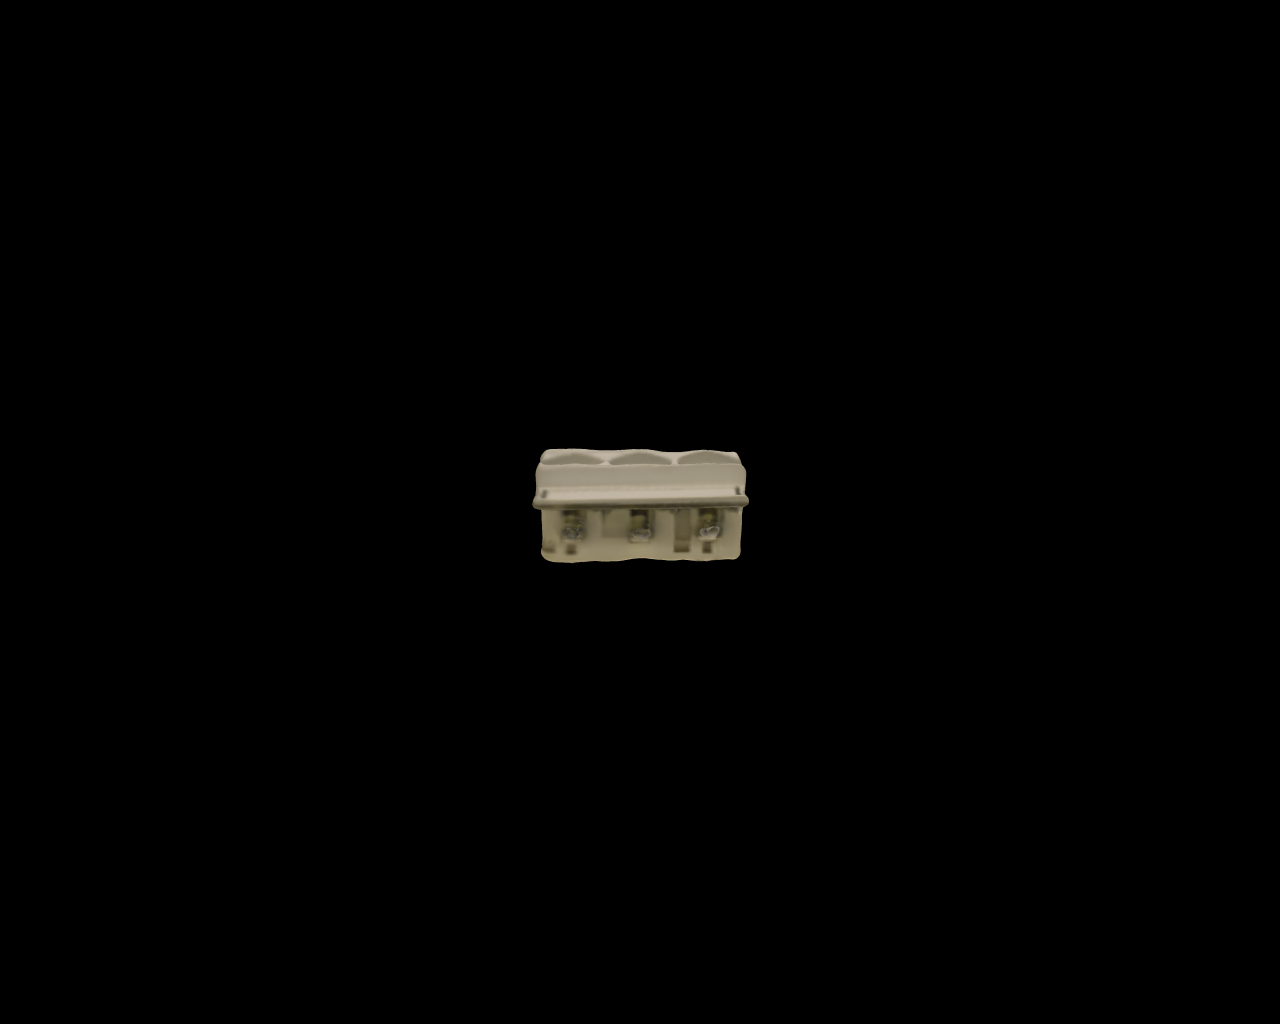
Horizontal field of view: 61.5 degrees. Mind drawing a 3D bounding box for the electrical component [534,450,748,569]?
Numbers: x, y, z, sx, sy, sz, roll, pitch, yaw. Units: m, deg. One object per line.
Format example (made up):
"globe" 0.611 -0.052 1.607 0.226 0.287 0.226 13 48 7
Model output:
"electrical component" 0.001 -0.003 0.650 0.121 0.063 0.079 0 16 0
